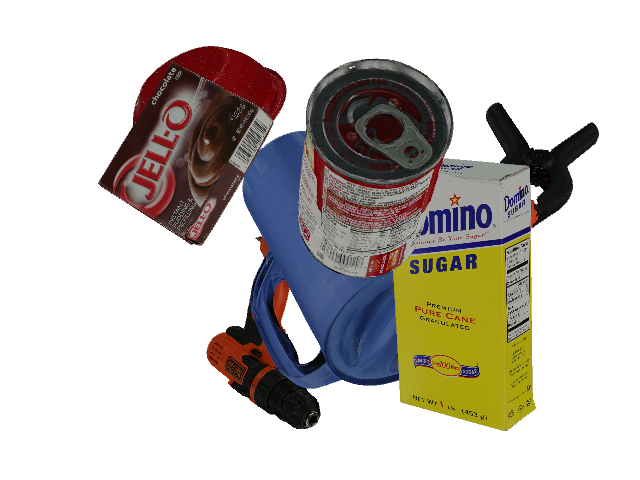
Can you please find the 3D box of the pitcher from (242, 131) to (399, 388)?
[{"bbox_3d":[0.011,0.012,0.961,0.149,0.145,0.243,-6,38,-25],"label":"pitcher"}]

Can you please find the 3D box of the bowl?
[{"bbox_3d":[-0.116,-0.133,0.998,0.162,0.055,0.162,-18,38,14],"label":"bowl"}]

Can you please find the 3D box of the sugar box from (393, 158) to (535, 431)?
[{"bbox_3d":[0.096,0.034,0.732,0.094,0.176,0.048,8,23,40],"label":"sugar box"}]

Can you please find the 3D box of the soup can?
[{"bbox_3d":[0.024,-0.032,0.529,0.068,0.068,0.102,0,-28,-4],"label":"soup can"}]

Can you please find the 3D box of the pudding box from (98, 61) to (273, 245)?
[{"bbox_3d":[-0.101,-0.066,0.805,0.090,0.113,0.039,30,-4,24],"label":"pudding box"}]

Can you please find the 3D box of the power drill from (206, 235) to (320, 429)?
[{"bbox_3d":[-0.042,0.097,1.196,0.057,0.188,0.185,13,12,-47],"label":"power drill"}]

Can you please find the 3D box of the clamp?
[{"bbox_3d":[0.214,-0.082,1.106,0.120,0.039,0.171,15,45,16],"label":"clamp"}]
